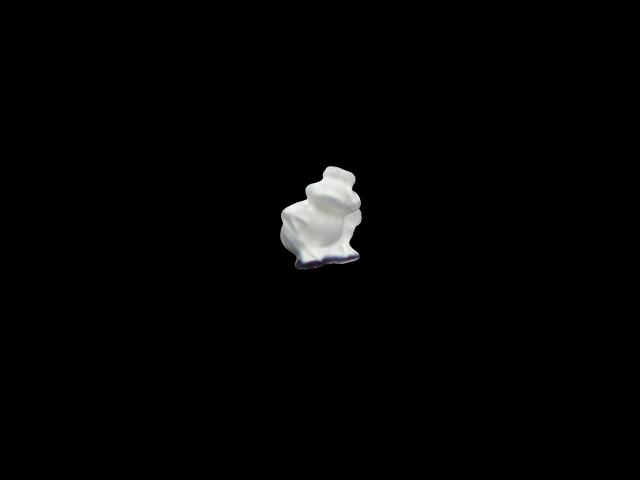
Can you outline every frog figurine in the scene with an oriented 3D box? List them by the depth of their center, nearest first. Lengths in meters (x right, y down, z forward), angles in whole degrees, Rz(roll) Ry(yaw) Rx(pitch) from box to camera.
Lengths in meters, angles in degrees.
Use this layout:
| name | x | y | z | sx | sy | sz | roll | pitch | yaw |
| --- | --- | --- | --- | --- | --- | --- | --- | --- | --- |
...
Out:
| name | x | y | z | sx | sy | sz | roll | pitch | yaw |
| --- | --- | --- | --- | --- | --- | --- | --- | --- | --- |
| frog figurine | 0.003 | -0.043 | 0.850 | 0.137 | 0.158 | 0.124 | -1 | 10 | -7 |
